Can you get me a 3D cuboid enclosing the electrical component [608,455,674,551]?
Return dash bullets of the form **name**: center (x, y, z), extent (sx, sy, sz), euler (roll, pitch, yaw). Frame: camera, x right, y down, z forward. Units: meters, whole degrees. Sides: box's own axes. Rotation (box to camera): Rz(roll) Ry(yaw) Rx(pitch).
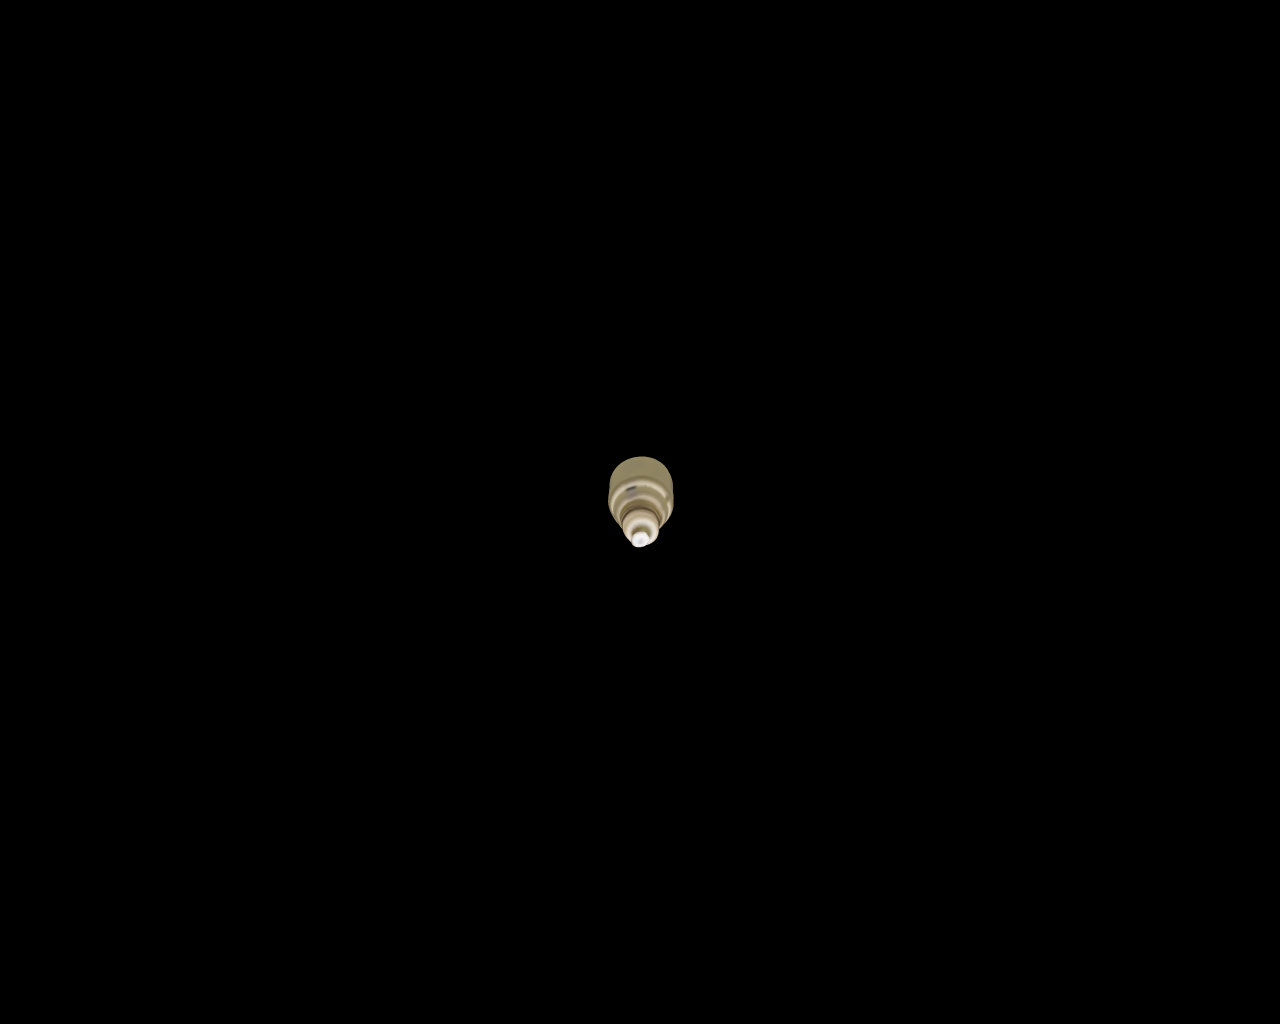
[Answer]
- **electrical component**: center (0.001, -0.003, 0.650), extent (0.040, 0.040, 0.078), euler (0, 31, 0)
